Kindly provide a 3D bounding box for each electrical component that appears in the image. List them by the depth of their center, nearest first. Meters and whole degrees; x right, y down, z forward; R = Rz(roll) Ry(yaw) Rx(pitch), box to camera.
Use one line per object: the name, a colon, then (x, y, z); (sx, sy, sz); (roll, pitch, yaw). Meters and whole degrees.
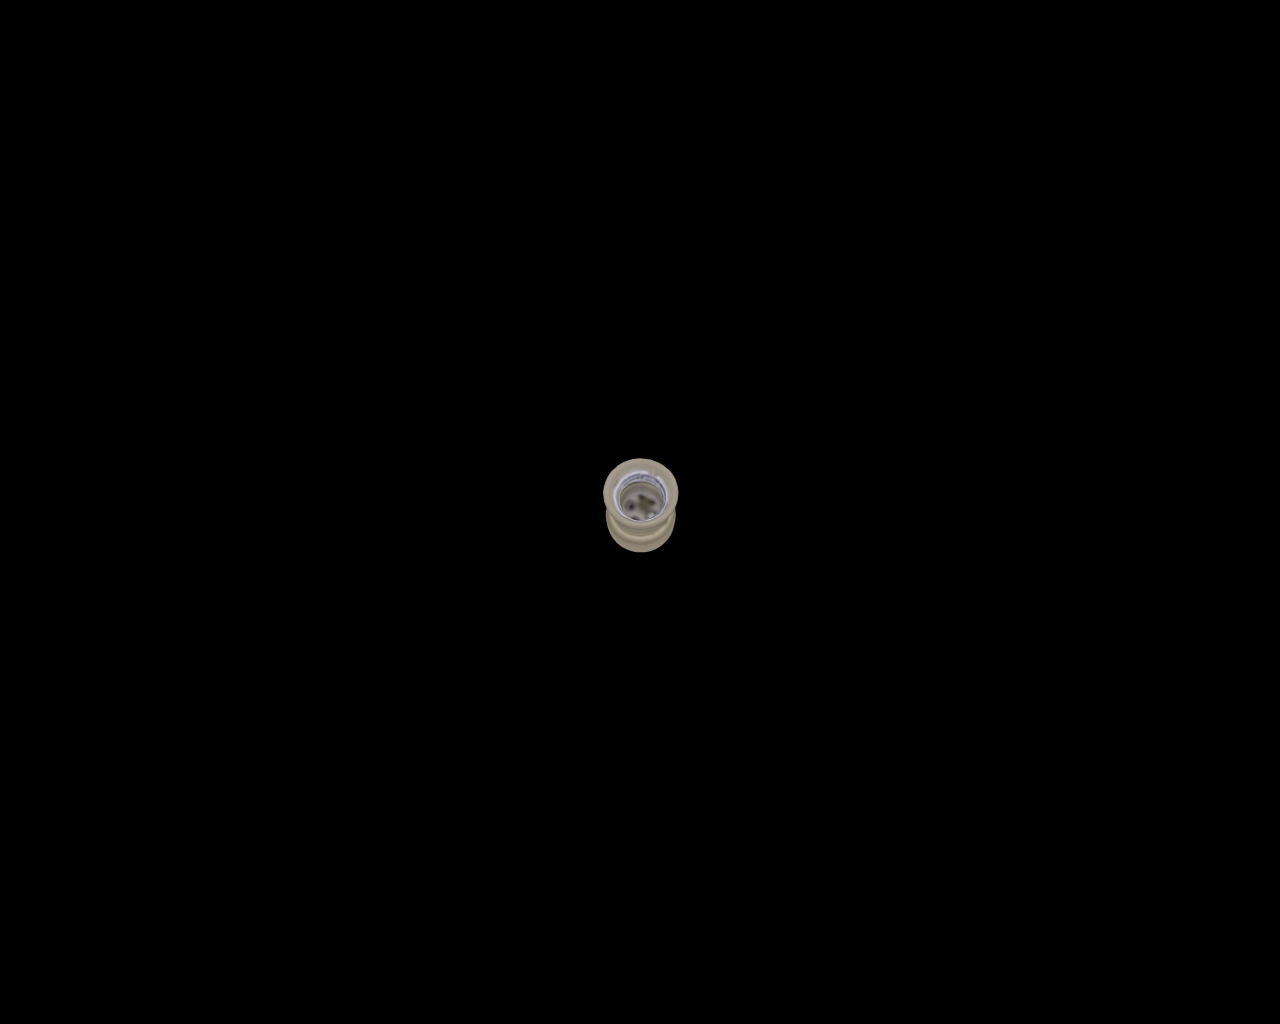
electrical component: (0.001, -0.003, 0.650); (0.045, 0.045, 0.055); (0, -21, 0)
